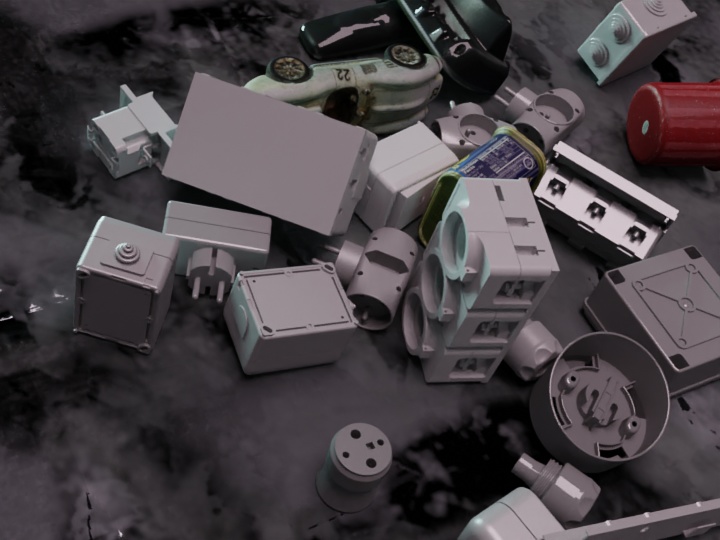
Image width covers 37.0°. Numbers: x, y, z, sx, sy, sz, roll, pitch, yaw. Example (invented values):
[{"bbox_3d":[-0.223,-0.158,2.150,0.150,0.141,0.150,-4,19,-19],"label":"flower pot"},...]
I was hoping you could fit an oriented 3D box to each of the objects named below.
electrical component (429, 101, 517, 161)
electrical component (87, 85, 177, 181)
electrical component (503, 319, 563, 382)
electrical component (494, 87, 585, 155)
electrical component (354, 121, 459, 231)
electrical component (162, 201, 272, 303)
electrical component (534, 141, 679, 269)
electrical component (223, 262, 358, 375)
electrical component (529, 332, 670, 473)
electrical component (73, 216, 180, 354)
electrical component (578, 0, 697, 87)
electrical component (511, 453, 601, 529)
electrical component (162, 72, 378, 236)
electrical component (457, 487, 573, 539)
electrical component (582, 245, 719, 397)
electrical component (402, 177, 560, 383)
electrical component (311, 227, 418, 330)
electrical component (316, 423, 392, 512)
[{"bbox_3d":[0.103,-0.130,1.011,0.077,0.044,0.079,2,52,-15],"label":"electrical component"},{"bbox_3d":[-0.192,-0.112,0.910,0.064,0.042,0.081,-28,64,-29],"label":"electrical component"},{"bbox_3d":[0.131,0.057,0.873,0.043,0.043,0.062,-25,62,-32],"label":"electrical component"},{"bbox_3d":[0.167,-0.152,1.048,0.079,0.044,0.077,39,52,14],"label":"electrical component"},{"bbox_3d":[0.042,-0.080,0.942,0.096,0.061,0.061,-28,65,-33],"label":"electrical component"},{"bbox_3d":[-0.116,-0.006,0.844,0.083,0.047,0.075,9,51,-10],"label":"electrical component"},{"bbox_3d":[0.213,-0.053,0.970,0.121,0.078,0.063,32,72,10],"label":"electrical component"},{"bbox_3d":[-0.049,0.038,0.826,0.096,0.061,0.061,-6,55,-28],"label":"electrical component"},{"bbox_3d":[0.184,0.105,0.833,0.099,0.064,0.099,12,56,-18],"label":"electrical component"},{"bbox_3d":[-0.170,0.005,0.788,0.062,0.096,0.061,17,50,-4],"label":"electrical component"},{"bbox_3d":[0.288,-0.247,1.127,0.100,0.099,0.048,-26,77,-32],"label":"electrical component"},{"bbox_3d":[0.142,0.160,0.794,0.062,0.043,0.043,35,51,13],"label":"electrical component"},{"bbox_3d":[-0.072,-0.093,0.883,0.150,0.089,0.062,20,5,11],"label":"electrical component"},{"bbox_3d":[0.114,0.207,0.741,0.059,0.053,0.095,-25,63,-32],"label":"electrical component"},{"bbox_3d":[0.266,0.045,0.914,0.109,0.056,0.108,-15,58,-27],"label":"electrical component"},{"bbox_3d":[0.084,0.011,0.825,0.062,0.150,0.089,1,53,-18],"label":"electrical component"},{"bbox_3d":[0.000,0.000,0.877,0.079,0.043,0.077,22,50,1],"label":"electrical component"},{"bbox_3d":[-0.004,0.139,0.758,0.045,0.055,0.045,8,51,-10],"label":"electrical component"}]
